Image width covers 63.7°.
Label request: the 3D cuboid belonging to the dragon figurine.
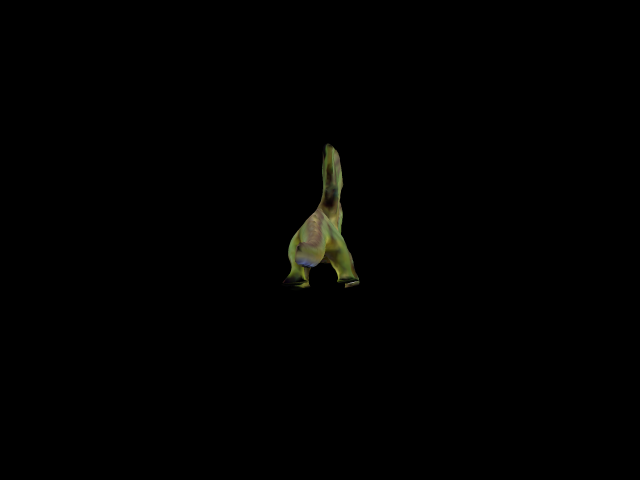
[{"bbox_3d":[0.003,-0.043,0.850,0.122,0.246,0.405,-1,-13,4],"label":"dragon figurine"}]
